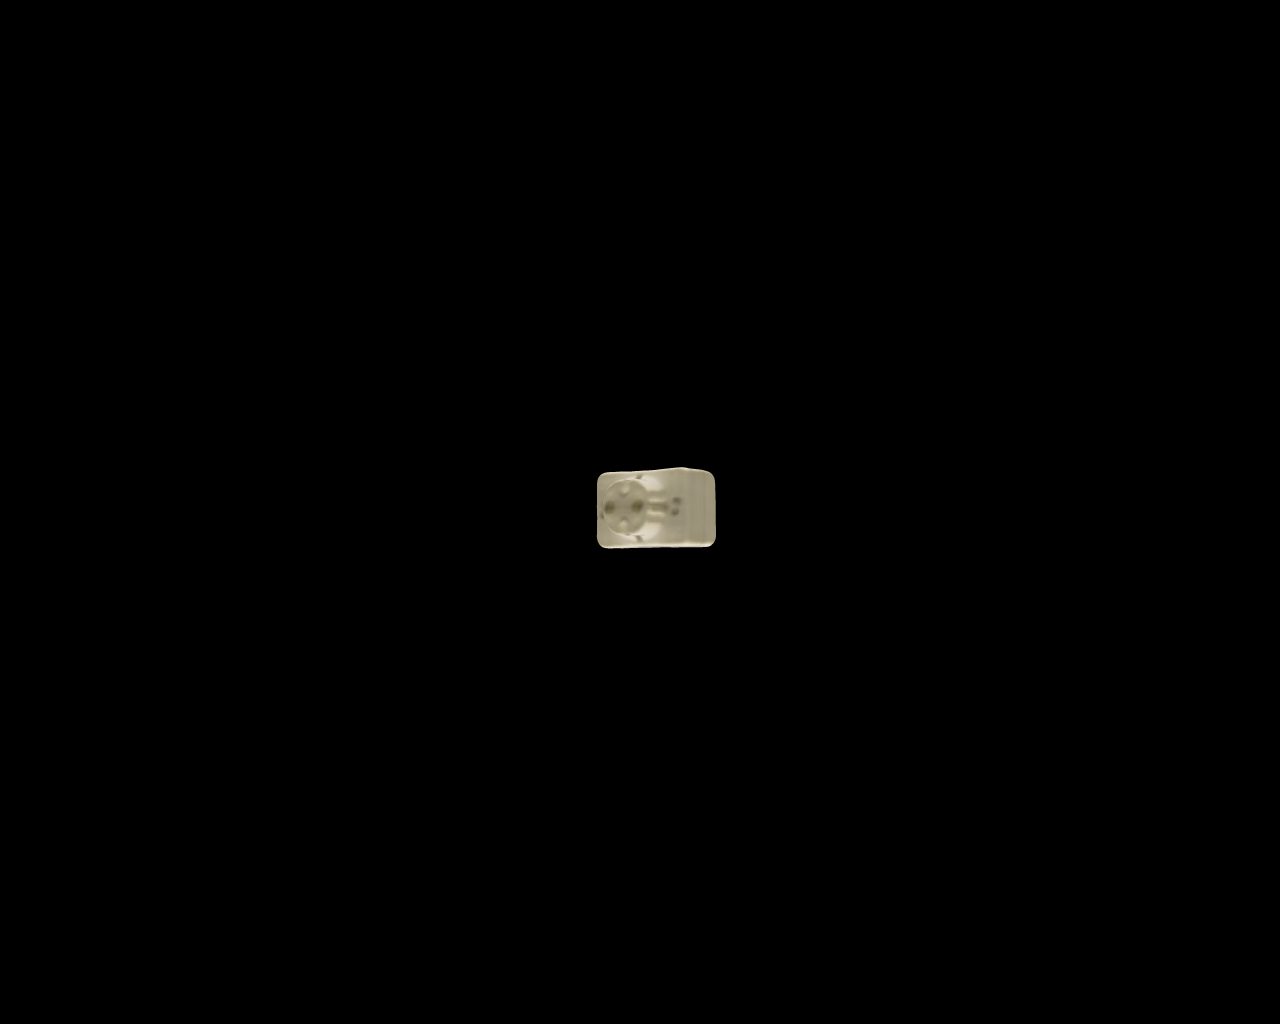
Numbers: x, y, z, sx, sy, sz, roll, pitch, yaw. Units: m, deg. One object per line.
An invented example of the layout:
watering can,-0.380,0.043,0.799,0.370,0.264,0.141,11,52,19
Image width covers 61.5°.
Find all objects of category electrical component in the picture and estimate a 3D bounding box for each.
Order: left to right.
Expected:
electrical component,0.001,-0.003,0.650,0.066,0.047,0.077,-2,-3,31
